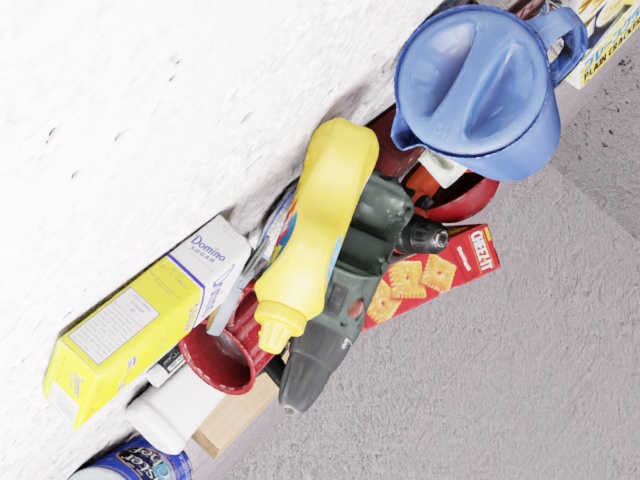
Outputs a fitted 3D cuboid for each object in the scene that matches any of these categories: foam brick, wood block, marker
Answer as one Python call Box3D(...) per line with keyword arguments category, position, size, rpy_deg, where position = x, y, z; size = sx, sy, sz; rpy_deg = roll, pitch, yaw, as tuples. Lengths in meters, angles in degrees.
Box3D(category="foam brick", position=(0.072, -0.096, 1.071), size=(0.078, 0.051, 0.053), rpy_deg=(-40, 169, -39))
Box3D(category="wood block", position=(-0.090, 0.169, 1.353), size=(0.206, 0.090, 0.091), rpy_deg=(-45, 171, -20))
Box3D(category="marker", position=(-0.130, 0.105, 1.104), size=(0.121, 0.020, 0.020), rpy_deg=(-43, 170, -26))

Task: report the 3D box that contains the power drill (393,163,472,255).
Box3D(category="power drill", position=(0.141, -0.058, 1.333), size=(0.187, 0.057, 0.185), rpy_deg=(-45, -153, -18))

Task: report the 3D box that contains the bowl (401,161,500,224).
Box3D(category="bowl", position=(0.184, -0.073, 1.435), size=(0.162, 0.055, 0.162), rpy_deg=(-29, -153, 16))

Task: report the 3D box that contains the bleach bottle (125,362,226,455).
Box3D(category="bleach bottle", position=(-0.097, 0.117, 1.150), size=(0.250, 0.068, 0.103), rpy_deg=(-46, -172, -20))

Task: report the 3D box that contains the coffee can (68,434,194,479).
Box3D(category="coffee can", position=(-0.220, 0.290, 1.223), size=(0.103, 0.103, 0.140), rpy_deg=(-50, 171, 16))

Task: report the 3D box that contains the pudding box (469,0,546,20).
Box3D(category="pudding box", position=(0.183, -0.229, 1.048), size=(0.113, 0.039, 0.090), rpy_deg=(-43, 171, -21))

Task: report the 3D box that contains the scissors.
Box3D(category="scissors", position=(-0.062, 0.016, 0.917), size=(0.202, 0.016, 0.096), rpy_deg=(123, -14, -52))

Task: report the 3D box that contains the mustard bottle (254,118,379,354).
Box3D(category="mustard bottle", position=(-0.009, 0.002, 0.866), size=(0.096, 0.058, 0.191), rpy_deg=(126, -15, -69))

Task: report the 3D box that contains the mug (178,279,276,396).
Box3D(category="mug", position=(-0.080, 0.085, 1.058), size=(0.081, 0.093, 0.117), rpy_deg=(-45, 153, -42))

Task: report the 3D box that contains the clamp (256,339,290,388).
Box3D(category="clamp", position=(-0.058, 0.127, 1.217), size=(0.210, 0.036, 0.164), rpy_deg=(-24, -153, 41))

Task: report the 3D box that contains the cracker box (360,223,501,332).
Box3D(category="cracker box", position=(0.101, 0.047, 1.389), size=(0.213, 0.072, 0.164), rpy_deg=(-22, -172, -22))

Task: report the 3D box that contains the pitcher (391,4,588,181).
Box3D(category="pitcher", position=(0.169, -0.129, 0.997), size=(0.242, 0.149, 0.145), rpy_deg=(14, 85, -71))

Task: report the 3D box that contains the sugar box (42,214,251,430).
Box3D(category="sugar box", position=(-0.130, 0.061, 0.818), size=(0.176, 0.048, 0.093), rpy_deg=(-39, 168, -38))

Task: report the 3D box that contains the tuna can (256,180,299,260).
Box3D(category="tuna can", position=(-0.023, -0.014, 0.992), size=(0.086, 0.034, 0.086), rpy_deg=(-55, 172, -13))
